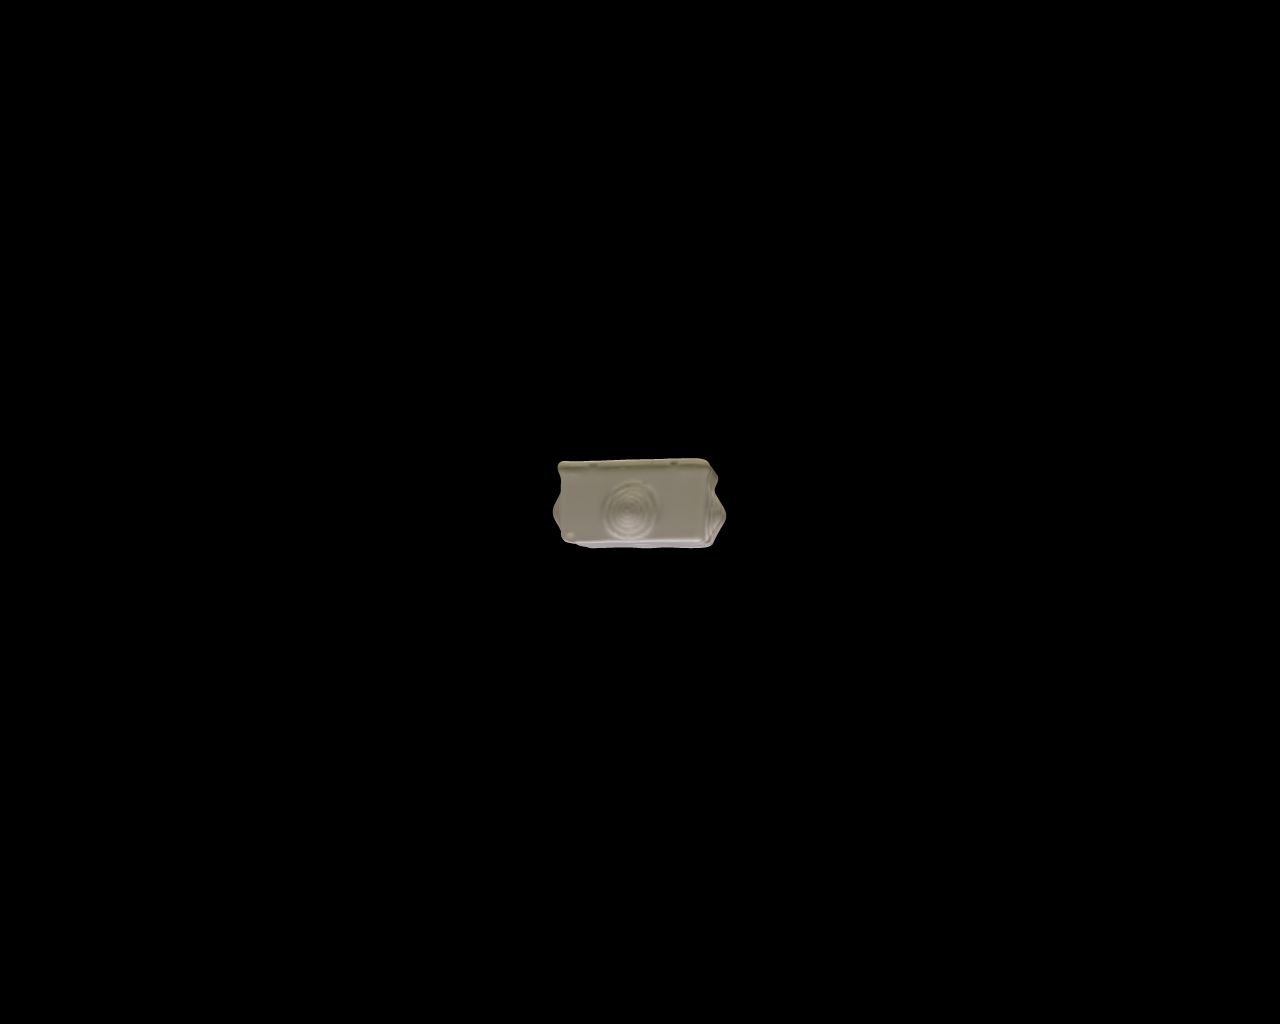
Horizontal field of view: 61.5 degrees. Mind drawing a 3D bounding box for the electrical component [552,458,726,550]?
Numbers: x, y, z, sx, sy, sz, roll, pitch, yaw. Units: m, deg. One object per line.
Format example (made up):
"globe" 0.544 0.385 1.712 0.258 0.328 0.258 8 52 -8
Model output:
"electrical component" 0.001 -0.003 0.650 0.100 0.048 0.099 -1 -4 7
